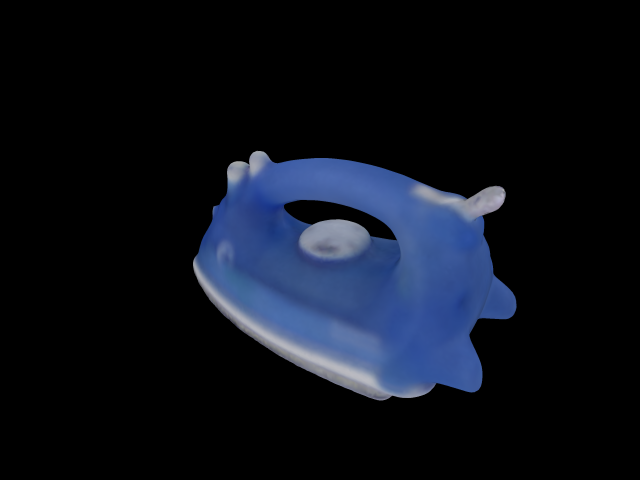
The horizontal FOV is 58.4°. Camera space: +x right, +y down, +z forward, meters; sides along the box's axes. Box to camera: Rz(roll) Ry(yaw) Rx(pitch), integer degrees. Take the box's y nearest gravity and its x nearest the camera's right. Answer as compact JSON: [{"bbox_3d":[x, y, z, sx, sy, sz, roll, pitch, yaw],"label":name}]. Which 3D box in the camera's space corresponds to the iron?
[{"bbox_3d":[0.004,0.001,0.400,0.257,0.141,0.119,17,36,24],"label":"iron"}]
